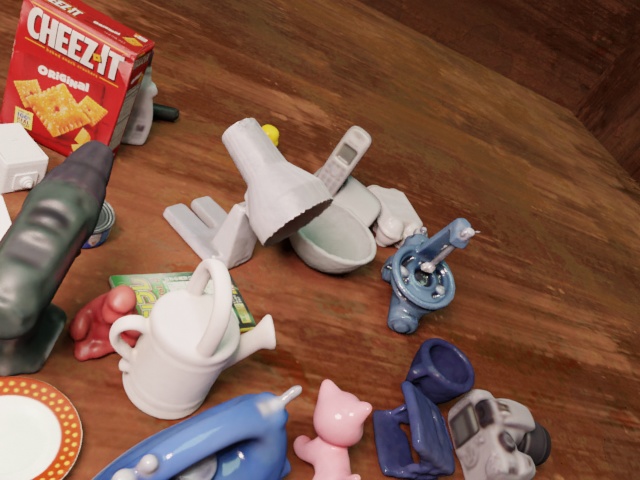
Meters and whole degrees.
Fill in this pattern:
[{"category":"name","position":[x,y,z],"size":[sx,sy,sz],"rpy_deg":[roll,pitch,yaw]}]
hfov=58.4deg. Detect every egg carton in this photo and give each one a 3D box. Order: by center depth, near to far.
[{"category":"egg carton","position":[0.142,-0.048,1.170],"size":[0.107,0.069,0.150],"rpy_deg":[7,41,-35]}]

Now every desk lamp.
[{"category":"desk lamp","position":[-0.105,-0.054,0.834],"size":[0.203,0.213,0.118],"rpy_deg":[43,34,15]}]

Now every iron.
[{"category":"iron","position":[-0.127,0.213,0.538],"size":[0.259,0.141,0.118],"rpy_deg":[-11,54,-48]}]

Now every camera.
[{"category":"camera","position":[0.273,0.291,0.818],"size":[0.137,0.100,0.143],"rpy_deg":[19,36,-21]}]

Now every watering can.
[{"category":"watering can","position":[-0.133,0.101,0.629],"size":[0.173,0.194,0.100],"rpy_deg":[-7,51,-45]}]

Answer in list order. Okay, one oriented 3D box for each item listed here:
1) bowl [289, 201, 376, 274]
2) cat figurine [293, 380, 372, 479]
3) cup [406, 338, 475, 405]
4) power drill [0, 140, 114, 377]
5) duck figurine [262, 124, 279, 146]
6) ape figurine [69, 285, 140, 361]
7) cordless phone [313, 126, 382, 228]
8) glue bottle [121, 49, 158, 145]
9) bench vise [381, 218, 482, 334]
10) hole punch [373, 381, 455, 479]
[{"category":"bowl","position":[0.009,0.004,0.985],"size":[0.168,0.074,0.167],"rpy_deg":[23,35,-16]},{"category":"cat figurine","position":[0.021,0.233,0.661],"size":[0.067,0.117,0.127],"rpy_deg":[17,36,-23]},{"category":"cup","position":[0.154,0.206,0.831],"size":[0.118,0.095,0.091],"rpy_deg":[0,45,-40]},{"category":"power drill","position":[-0.283,0.029,0.579],"size":[0.076,0.208,0.229],"rpy_deg":[23,34,-16]},{"category":"duck figurine","position":[-0.112,-0.181,1.107],"size":[0.077,0.086,0.104],"rpy_deg":[30,33,-5]},{"category":"ape figurine","position":[-0.236,0.087,0.651],"size":[0.078,0.092,0.076],"rpy_deg":[25,34,-13]},{"category":"cordless phone","position":[0.062,-0.107,1.070],"size":[0.147,0.185,0.094],"rpy_deg":[37,33,5]},{"category":"glue bottle","position":[-0.301,-0.235,0.934],"size":[0.078,0.173,0.037],"rpy_deg":[4,43,-37]},{"category":"bench vise","position":[0.175,0.024,0.968],"size":[0.122,0.219,0.207],"rpy_deg":[16,37,-25]},{"category":"hole punch","position":[0.134,0.253,0.757],"size":[0.101,0.091,0.108],"rpy_deg":[20,35,-20]}]
